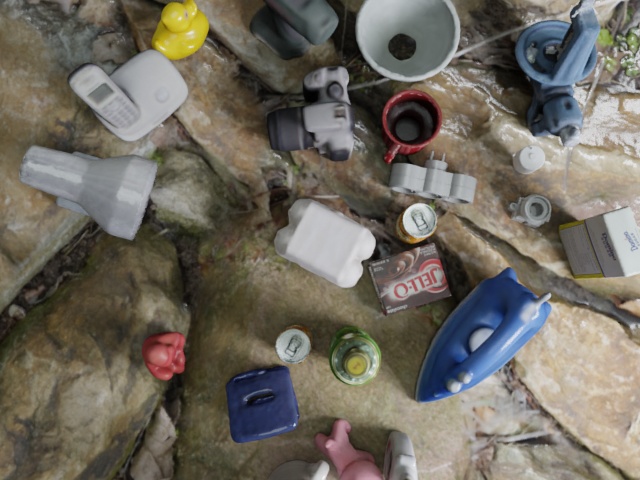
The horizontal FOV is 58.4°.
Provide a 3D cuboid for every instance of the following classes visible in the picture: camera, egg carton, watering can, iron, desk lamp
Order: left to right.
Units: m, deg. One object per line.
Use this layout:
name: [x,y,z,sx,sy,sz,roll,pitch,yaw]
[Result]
desk lamp: [-0.328,-0.076,0.850,0.203,0.213,0.118,16,86,2]
watering can: [-0.039,0.402,0.819,0.101,0.194,0.173,11,85,2]
camera: [-0.017,-0.199,0.914,0.137,0.101,0.143,-6,85,0]
egg carton: [0.008,0.003,0.913,0.150,0.069,0.107,26,86,3]
iron: [0.244,0.163,0.862,0.118,0.141,0.258,43,87,4]

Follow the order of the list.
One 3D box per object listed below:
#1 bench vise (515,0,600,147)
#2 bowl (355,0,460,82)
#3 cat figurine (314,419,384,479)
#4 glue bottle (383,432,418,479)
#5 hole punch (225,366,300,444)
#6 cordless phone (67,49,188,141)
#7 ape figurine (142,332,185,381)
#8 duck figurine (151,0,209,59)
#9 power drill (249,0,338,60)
bench vise: [0.377,-0.256,0.856,0.121,0.219,0.207,-27,85,-1]
bowl: [0.140,-0.329,0.936,0.167,0.075,0.167,0,85,1]
cat figurine: [0.048,0.344,0.861,0.067,0.118,0.128,-40,86,-2]
glue bottle: [0.120,0.337,0.833,0.037,0.173,0.078,6,85,1]
hole punch: [-0.091,0.251,0.883,0.108,0.091,0.101,-14,85,0]
cordless phone: [-0.293,-0.238,0.877,0.147,0.185,0.094,-43,86,-3]
ape figurine: [-0.245,0.177,0.890,0.076,0.092,0.078,37,87,3]
duck figurine: [-0.235,-0.351,0.935,0.104,0.086,0.077,-42,86,-3]
power drill: [-0.072,-0.369,0.874,0.229,0.208,0.075,40,87,4]
